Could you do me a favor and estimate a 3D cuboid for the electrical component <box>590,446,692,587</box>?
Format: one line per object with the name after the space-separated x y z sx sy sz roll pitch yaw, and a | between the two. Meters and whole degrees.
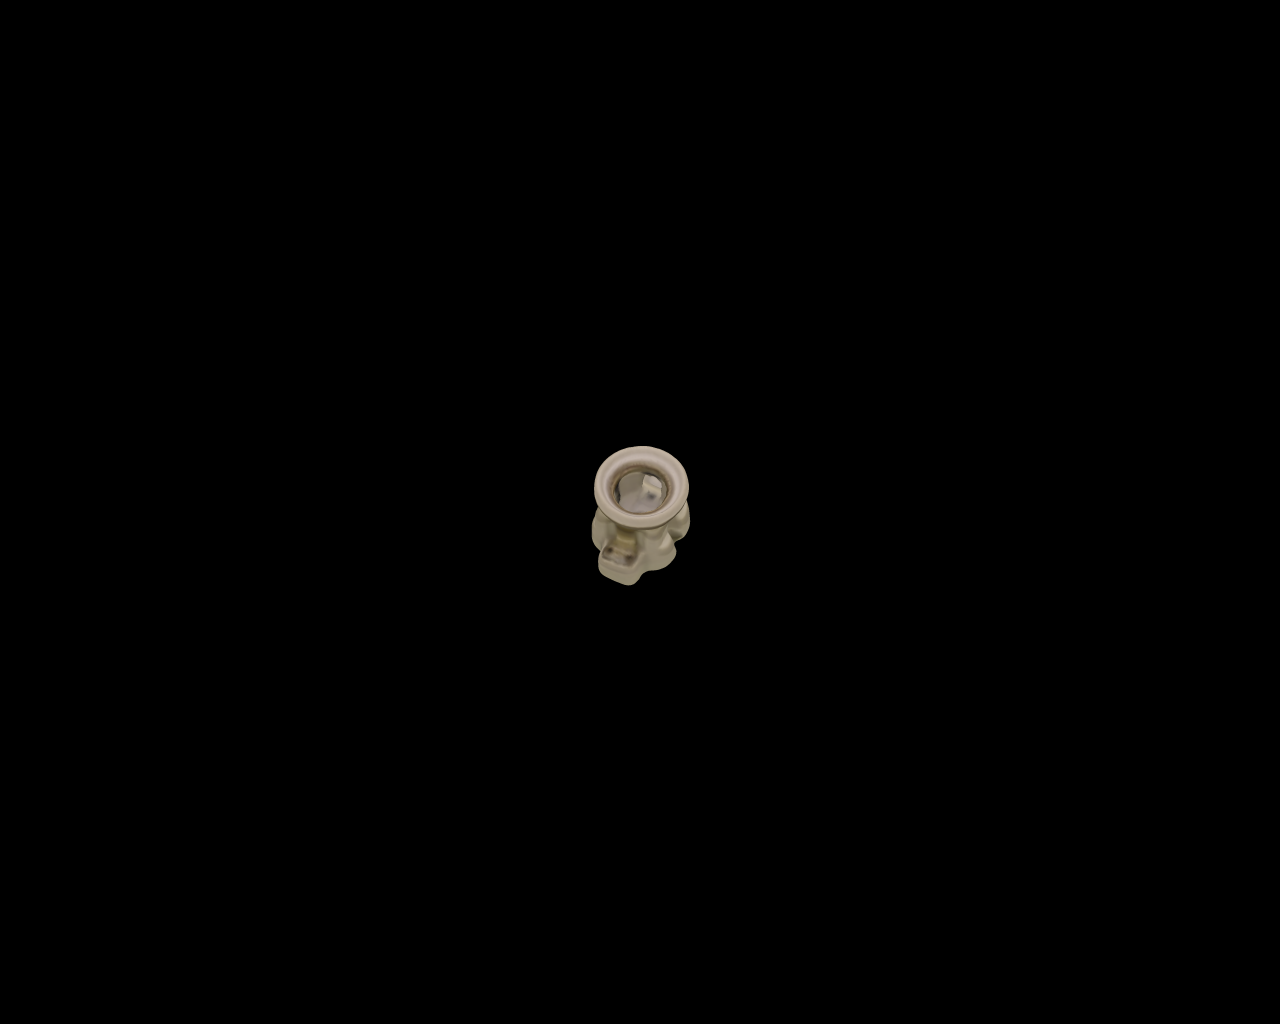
0.001 -0.003 0.650 0.058 0.078 0.056 21 -32 14 | electrical component
